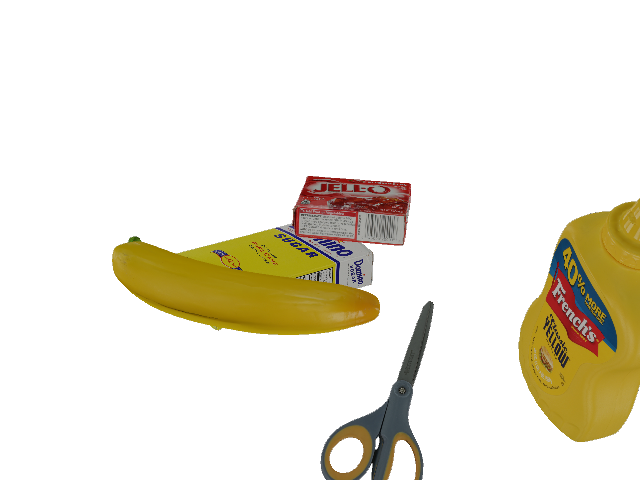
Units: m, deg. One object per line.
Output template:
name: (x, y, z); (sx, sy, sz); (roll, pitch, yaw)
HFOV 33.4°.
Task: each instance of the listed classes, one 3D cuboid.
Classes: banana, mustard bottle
banana: (-0.062, 0.028, 0.677); (0.198, 0.037, 0.069); (15, 33, 26)
mustard bottle: (0.174, 0.039, 0.651); (0.058, 0.096, 0.192); (-10, -36, -13)

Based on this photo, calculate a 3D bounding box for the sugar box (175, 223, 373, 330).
sugar box: (-0.045, 0.028, 1.050); (0.176, 0.048, 0.093); (-18, 35, -26)

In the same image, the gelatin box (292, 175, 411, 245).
gelatin box: (0.026, -0.026, 0.859); (0.089, 0.030, 0.073); (5, 23, 6)

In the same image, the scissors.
scissors: (0.052, 0.139, 0.936); (0.096, 0.201, 0.016); (4, -32, 0)
